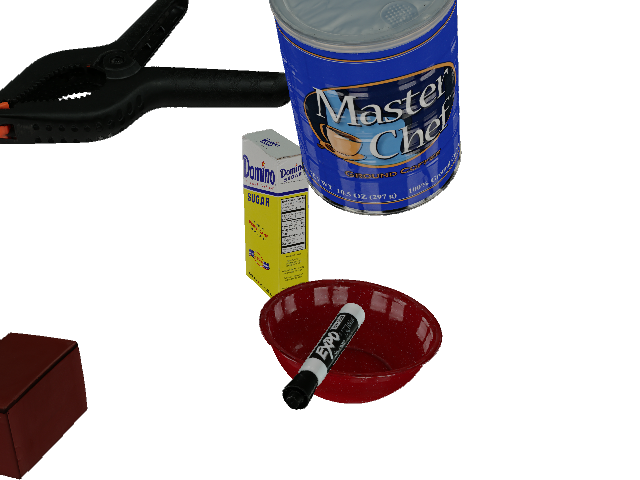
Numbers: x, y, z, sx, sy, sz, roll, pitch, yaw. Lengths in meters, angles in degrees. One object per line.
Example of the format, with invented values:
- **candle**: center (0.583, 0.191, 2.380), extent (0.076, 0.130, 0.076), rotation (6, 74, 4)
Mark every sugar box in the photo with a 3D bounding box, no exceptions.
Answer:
- **sugar box**: center (-0.051, -0.027, 1.193), extent (0.048, 0.176, 0.093), rotation (-15, 28, -25)

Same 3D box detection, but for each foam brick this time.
- **foam brick**: center (-0.189, 0.100, 0.663), extent (0.053, 0.051, 0.078), rotation (7, 28, 21)

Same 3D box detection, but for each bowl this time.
- **bowl**: center (0.025, 0.096, 0.949), extent (0.162, 0.055, 0.162), rotation (4, 27, -2)

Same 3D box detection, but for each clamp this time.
- **clamp**: center (-0.133, -0.111, 0.760), extent (0.209, 0.036, 0.165), rotation (-31, 50, -31)

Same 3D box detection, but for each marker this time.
- **marker**: center (0.003, 0.079, 0.734), extent (0.020, 0.020, 0.121), rotation (0, 25, 23)

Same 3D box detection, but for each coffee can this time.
- **coffee can**: center (0.030, -0.098, 0.625), extent (0.103, 0.102, 0.140), rotation (0, -37, 9)
